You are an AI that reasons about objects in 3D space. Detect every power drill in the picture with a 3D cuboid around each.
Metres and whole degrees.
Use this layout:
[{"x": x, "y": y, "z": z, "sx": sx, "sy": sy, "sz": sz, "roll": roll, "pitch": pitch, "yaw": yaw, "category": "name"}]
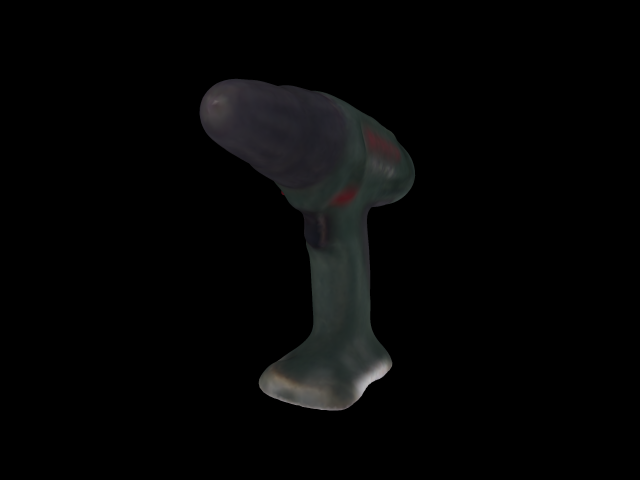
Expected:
[{"x": 0.004, "y": 0.001, "z": 0.400, "sx": 0.075, "sy": 0.208, "sz": 0.230, "roll": 6, "pitch": 13, "yaw": 27, "category": "power drill"}]
